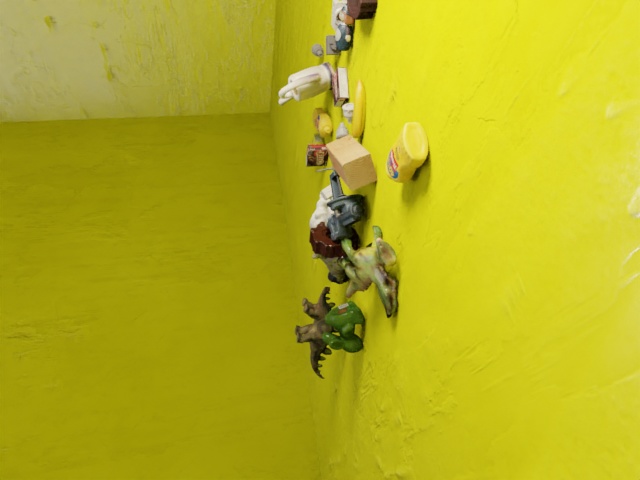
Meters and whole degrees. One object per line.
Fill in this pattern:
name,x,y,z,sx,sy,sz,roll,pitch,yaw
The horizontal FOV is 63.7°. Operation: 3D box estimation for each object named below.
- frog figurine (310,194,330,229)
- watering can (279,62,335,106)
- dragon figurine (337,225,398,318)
frog figurine,0.006,-0.106,2.109,0.138,0.122,0.159,-40,-65,-79
watering can,-0.058,-0.592,1.984,0.349,0.225,0.103,-153,41,-78
dragon figurine,0.148,0.119,1.487,0.400,0.122,0.248,94,159,-46
